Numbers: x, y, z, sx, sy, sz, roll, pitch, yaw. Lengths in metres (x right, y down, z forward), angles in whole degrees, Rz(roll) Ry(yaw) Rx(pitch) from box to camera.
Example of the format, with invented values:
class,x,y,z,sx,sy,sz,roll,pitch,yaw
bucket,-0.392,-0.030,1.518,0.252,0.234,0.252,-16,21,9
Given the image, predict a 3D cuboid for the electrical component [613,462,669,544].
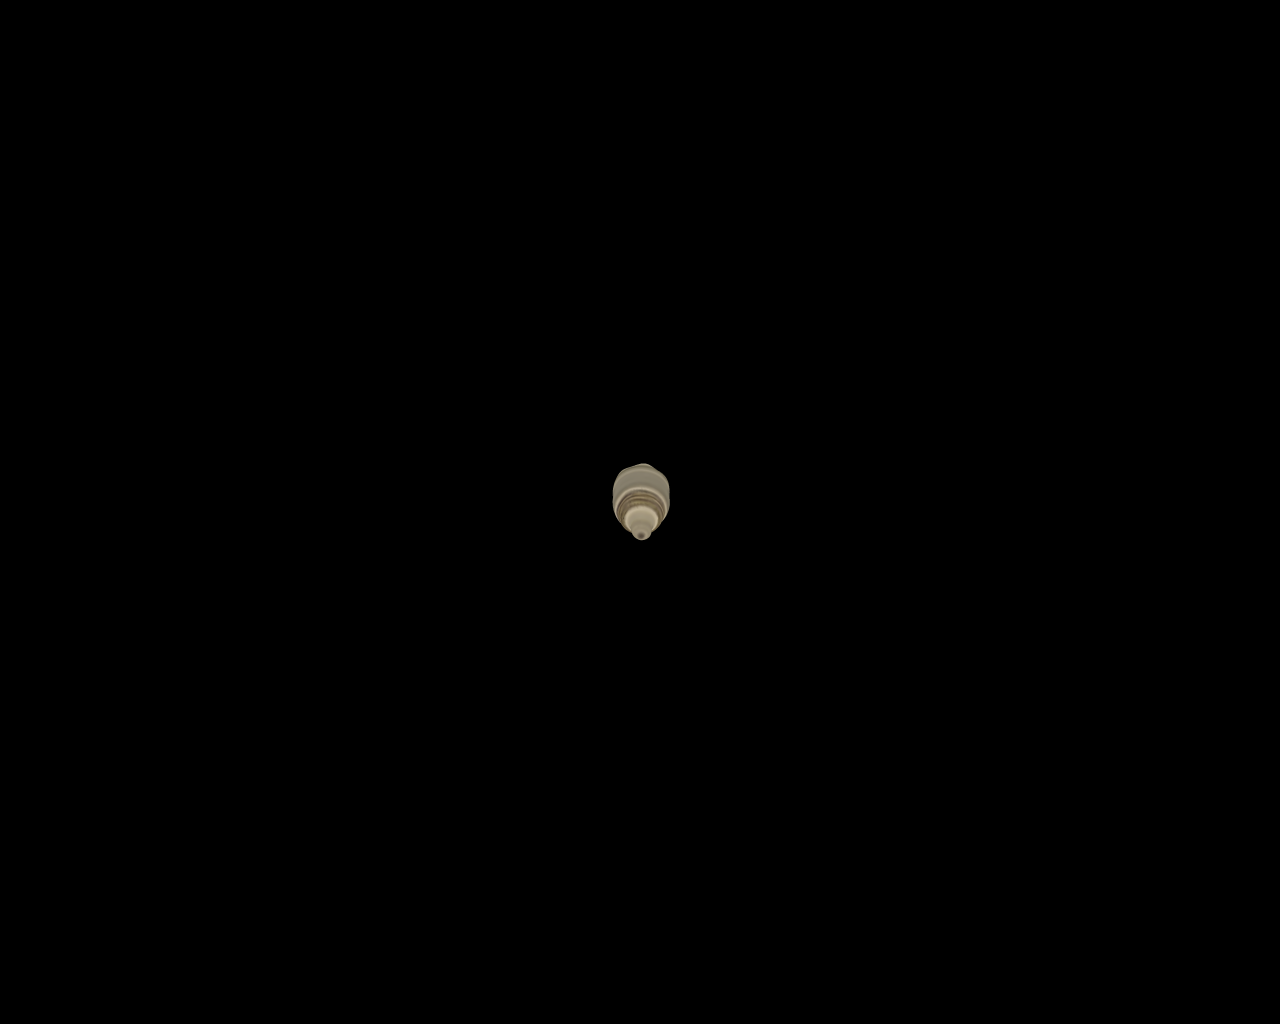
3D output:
class,x,y,z,sx,sy,sz,roll,pitch,yaw
electrical component,0.001,-0.003,0.650,0.035,0.035,0.061,0,34,0
